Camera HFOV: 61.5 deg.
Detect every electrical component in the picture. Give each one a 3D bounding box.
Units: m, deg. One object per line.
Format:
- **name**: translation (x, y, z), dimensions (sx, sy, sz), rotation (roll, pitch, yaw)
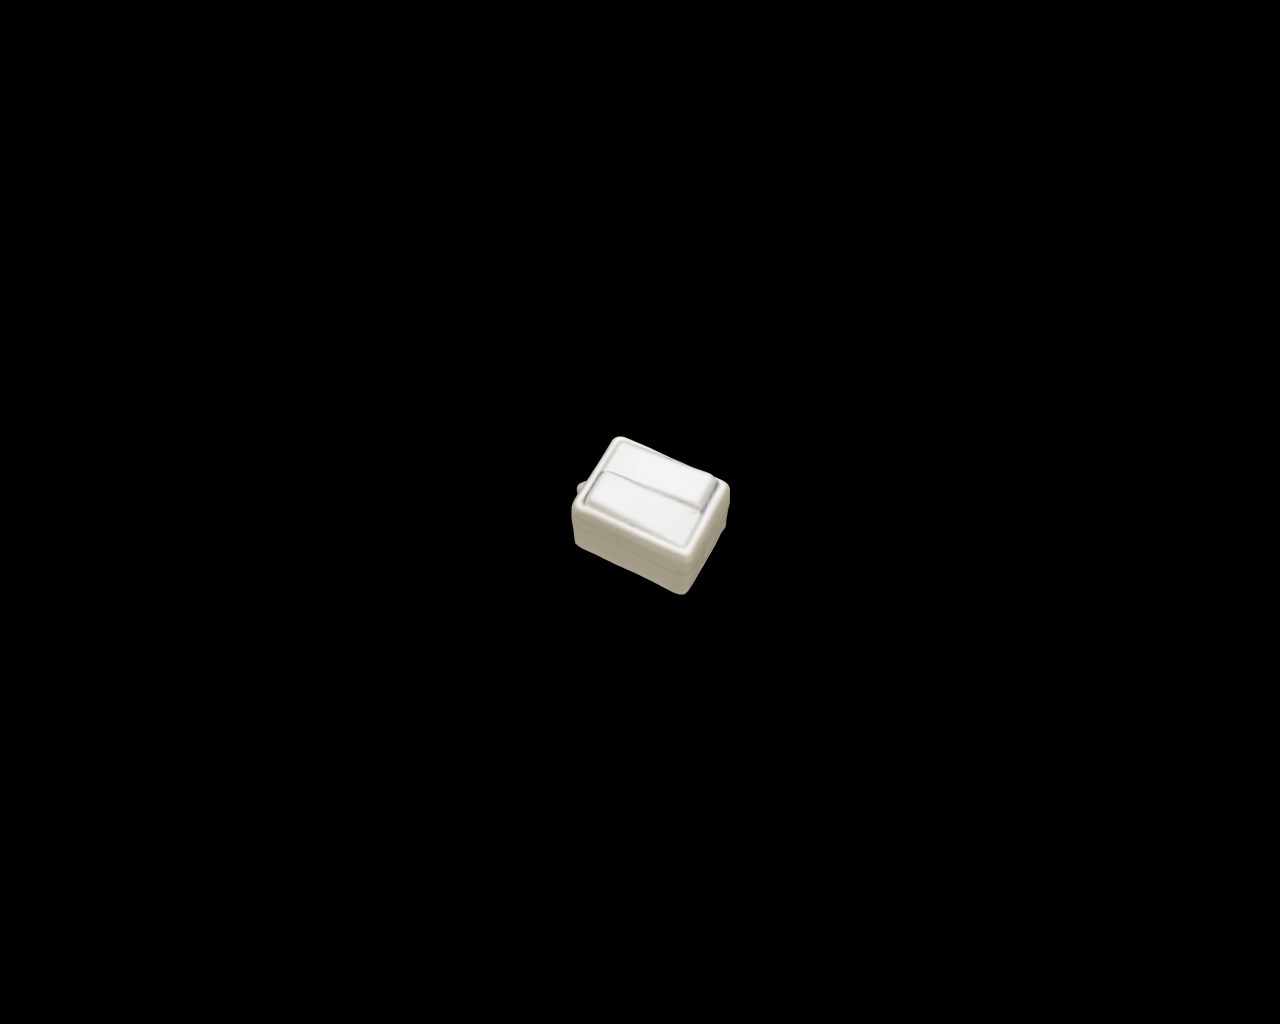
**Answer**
- **electrical component**: translation (0.001, -0.003, 0.650), dimensions (0.096, 0.062, 0.061), rotation (25, -27, 14)
